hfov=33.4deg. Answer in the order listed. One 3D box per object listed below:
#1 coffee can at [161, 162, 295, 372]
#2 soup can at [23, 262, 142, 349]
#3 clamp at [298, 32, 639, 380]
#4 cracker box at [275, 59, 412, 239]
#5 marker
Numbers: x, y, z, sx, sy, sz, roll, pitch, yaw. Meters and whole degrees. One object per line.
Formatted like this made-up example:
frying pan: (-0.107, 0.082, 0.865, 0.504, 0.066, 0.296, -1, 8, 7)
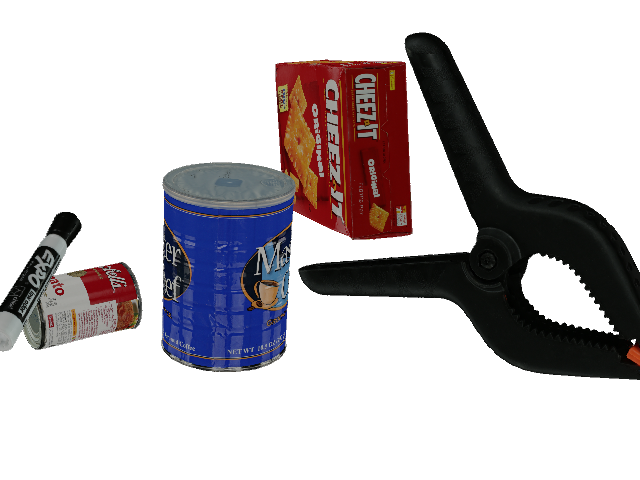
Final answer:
coffee can: (-0.074, 0.019, 0.847, 0.103, 0.140, 0.103, 3, 20, -1)
soup can: (-0.235, 0.063, 1.039, 0.102, 0.068, 0.069, -12, 6, -32)
clamp: (0.094, -0.003, 0.562, 0.210, 0.165, 0.036, 29, 25, 25)
cracker box: (0.018, -0.099, 1.080, 0.072, 0.164, 0.214, -7, 12, -17)
marker: (-0.178, 0.021, 0.669, 0.020, 0.020, 0.121, 0, 38, 13)
